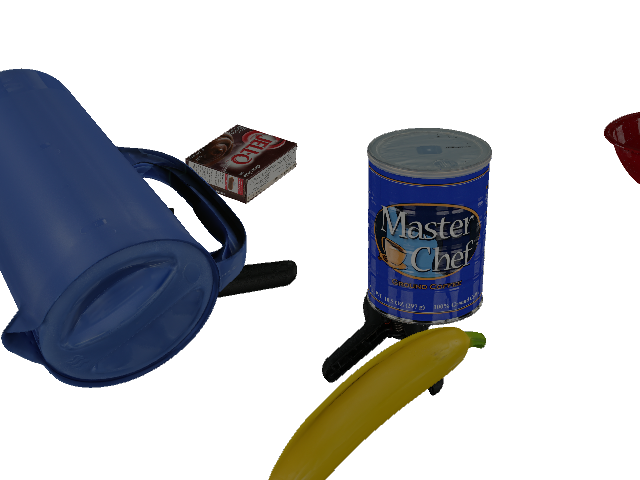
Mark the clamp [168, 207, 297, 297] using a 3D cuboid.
[{"bbox_3d":[-0.145,0.036,1.024,0.165,0.036,0.209,27,36,26],"label":"clamp"}]

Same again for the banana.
[{"bbox_3d":[0.032,0.117,0.717,0.037,0.197,0.069,48,-6,43],"label":"banana"}]

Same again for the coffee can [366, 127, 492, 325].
[{"bbox_3d":[0.091,-0.014,0.910,0.103,0.140,0.103,-1,25,0],"label":"coffee can"}]

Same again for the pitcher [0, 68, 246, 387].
[{"bbox_3d":[-0.176,-0.023,0.785,0.149,0.145,0.243,26,20,-52],"label":"pitcher"}]

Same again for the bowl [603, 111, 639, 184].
[{"bbox_3d":[0.342,-0.076,0.972,0.162,0.055,0.162,-5,22,2],"label":"bowl"}]

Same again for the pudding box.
[{"bbox_3d":[-0.094,-0.094,1.289,0.090,0.039,0.113,19,39,25],"label":"pudding box"}]

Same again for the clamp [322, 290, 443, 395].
[{"bbox_3d":[0.086,0.089,1.088,0.120,0.171,0.039,16,-38,18],"label":"clamp"}]
